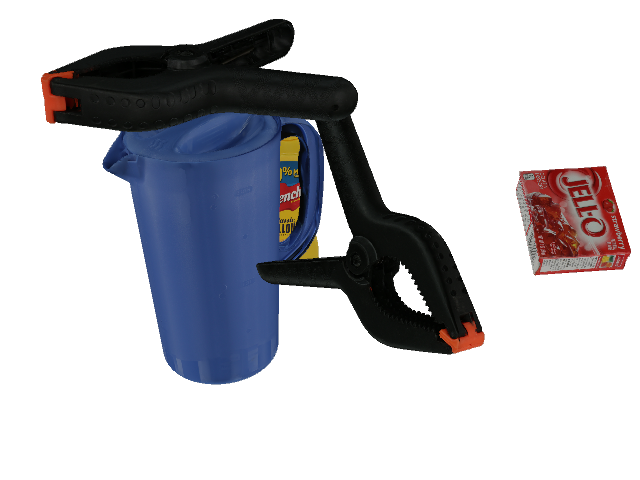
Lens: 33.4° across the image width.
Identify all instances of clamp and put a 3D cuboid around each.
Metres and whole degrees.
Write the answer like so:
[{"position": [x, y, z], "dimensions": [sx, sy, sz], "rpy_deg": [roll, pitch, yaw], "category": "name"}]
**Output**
[{"position": [0.036, 0.001, 0.746], "dimensions": [0.036, 0.165, 0.210], "rpy_deg": [-11, 34, -40], "category": "clamp"}, {"position": [-0.073, -0.097, 0.620], "dimensions": [0.171, 0.039, 0.120], "rpy_deg": [-3, 25, -12], "category": "clamp"}]

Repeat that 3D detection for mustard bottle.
[{"position": [-0.046, -0.054, 1.172], "dimensions": [0.096, 0.192, 0.058], "rpy_deg": [-3, 19, -18], "category": "mustard bottle"}]

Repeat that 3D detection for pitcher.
[{"position": [-0.085, 0.000, 0.938], "dimensions": [0.149, 0.243, 0.144], "rpy_deg": [10, 34, 18], "category": "pitcher"}]

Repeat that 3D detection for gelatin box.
[{"position": [0.202, -0.017, 0.860], "dimensions": [0.073, 0.089, 0.030], "rpy_deg": [-3, -34, -2], "category": "gelatin box"}]
